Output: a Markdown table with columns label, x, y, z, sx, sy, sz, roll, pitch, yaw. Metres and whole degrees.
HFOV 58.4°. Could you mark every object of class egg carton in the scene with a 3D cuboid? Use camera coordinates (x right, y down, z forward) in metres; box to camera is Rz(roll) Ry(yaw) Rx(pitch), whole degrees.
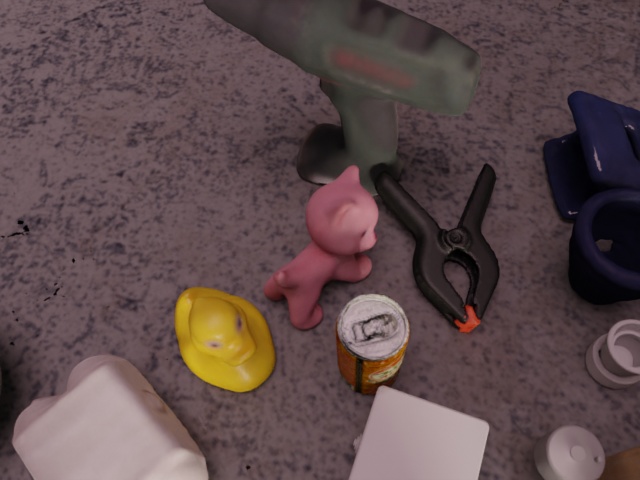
| label | x | y | z | sx | sy | sz | roll | pitch | yaw |
| --- | --- | --- | --- | --- | --- | --- | --- | --- | --- |
| egg carton | -0.162 | 0.165 | 0.446 | 0.150 | 0.069 | 0.107 | 41 | 71 | 21 |

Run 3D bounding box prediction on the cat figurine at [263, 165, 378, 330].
| label | x | y | z | sx | sy | sz | roll | pitch | yaw |
| --- | --- | --- | --- | --- | --- | --- | --- | --- | --- |
| cat figurine | 0.005 | 0.002 | 0.496 | 0.067 | 0.118 | 0.128 | 38 | 71 | 20 |

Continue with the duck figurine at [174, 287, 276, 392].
| label | x | y | z | sx | sy | sz | roll | pitch | yaw |
| --- | --- | --- | --- | --- | --- | --- | --- | --- | --- |
| duck figurine | -0.086 | 0.074 | 0.481 | 0.077 | 0.086 | 0.104 | -41 | 68 | -17 |

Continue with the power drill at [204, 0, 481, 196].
| label | x | y | z | sx | sy | sz | roll | pitch | yaw |
| --- | --- | --- | --- | --- | --- | --- | --- | --- | --- |
| power drill | 0.019 | -0.132 | 0.514 | 0.229 | 0.208 | 0.076 | 14 | 64 | 10 |

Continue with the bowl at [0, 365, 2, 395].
| label | x | y | z | sx | sy | sz | roll | pitch | yaw |
| --- | --- | --- | --- | --- | --- | --- | --- | --- | --- |
| bowl | -0.333 | 0.134 | 0.468 | 0.167 | 0.075 | 0.167 | -1 | 62 | 2 |

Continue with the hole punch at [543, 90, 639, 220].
| label | x | y | z | sx | sy | sz | roll | pitch | yaw |
| --- | --- | --- | --- | --- | --- | --- | --- | --- | --- |
| hole punch | 0.277 | -0.083 | 0.542 | 0.101 | 0.091 | 0.108 | -3 | 62 | 1 |

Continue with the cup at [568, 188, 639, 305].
| label | x | y | z | sx | sy | sz | roll | pitch | yaw |
| --- | --- | --- | --- | --- | --- | --- | --- | --- | --- |
| cup | 0.261 | 0.008 | 0.493 | 0.118 | 0.095 | 0.091 | -41 | 68 | -17 |
